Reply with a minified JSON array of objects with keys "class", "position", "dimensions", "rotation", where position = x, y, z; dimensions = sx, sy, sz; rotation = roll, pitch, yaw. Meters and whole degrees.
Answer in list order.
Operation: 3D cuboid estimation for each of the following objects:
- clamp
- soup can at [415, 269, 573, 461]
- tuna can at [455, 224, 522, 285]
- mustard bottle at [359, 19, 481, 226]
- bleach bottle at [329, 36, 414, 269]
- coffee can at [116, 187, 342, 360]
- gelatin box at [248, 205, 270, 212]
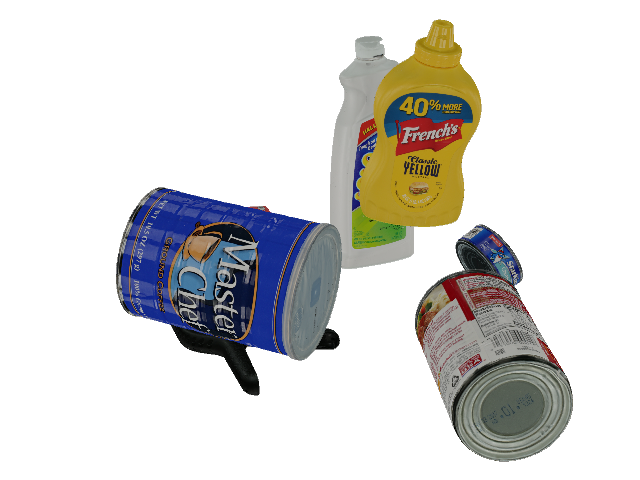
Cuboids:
[{"class":"clamp","position":[-0.105,0.119,1.263],"dimensions":[0.210,0.036,0.164],"rotation":[14,23,26]},{"class":"soup can","position":[0.097,0.069,0.611],"dimensions":[0.068,0.068,0.102],"rotation":[0,25,-7]},{"class":"tuna can","position":[0.201,0.025,1.282],"dimensions":[0.033,0.086,0.086],"rotation":[-36,10,-14]},{"class":"mustard bottle","position":[0.094,-0.106,0.966],"dimensions":[0.096,0.192,0.058],"rotation":[5,32,-5]},{"class":"bleach bottle","position":[0.052,-0.098,1.182],"dimensions":[0.102,0.251,0.068],"rotation":[-10,24,-13]},{"class":"coffee can","position":[-0.067,0.024,0.802],"dimensions":[0.140,0.103,0.102],"rotation":[13,4,18]},{"class":"gelatin box","position":[-0.084,-0.006,1.024],"dimensions":[0.089,0.030,0.073],"rotation":[-5,24,-16]}]
